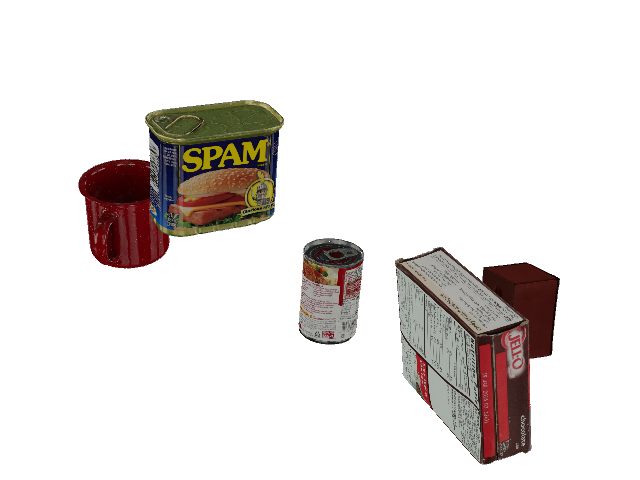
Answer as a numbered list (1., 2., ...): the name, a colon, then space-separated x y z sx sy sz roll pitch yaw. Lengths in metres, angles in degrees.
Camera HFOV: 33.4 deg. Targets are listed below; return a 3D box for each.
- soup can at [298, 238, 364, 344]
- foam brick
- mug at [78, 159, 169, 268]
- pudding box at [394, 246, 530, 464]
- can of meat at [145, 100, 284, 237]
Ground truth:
1. soup can: 0.012 0.058 1.207 0.068 0.102 0.068 4 26 -2
2. foam brick: 0.183 0.065 0.991 0.051 0.078 0.053 -7 19 -25
3. mug: -0.198 -0.019 1.076 0.093 0.081 0.117 8 33 8
4. pudding box: 0.086 0.067 0.649 0.039 0.090 0.114 -14 27 -18
5. can of meat: -0.082 -0.055 0.822 0.101 0.084 0.057 -10 32 -25
